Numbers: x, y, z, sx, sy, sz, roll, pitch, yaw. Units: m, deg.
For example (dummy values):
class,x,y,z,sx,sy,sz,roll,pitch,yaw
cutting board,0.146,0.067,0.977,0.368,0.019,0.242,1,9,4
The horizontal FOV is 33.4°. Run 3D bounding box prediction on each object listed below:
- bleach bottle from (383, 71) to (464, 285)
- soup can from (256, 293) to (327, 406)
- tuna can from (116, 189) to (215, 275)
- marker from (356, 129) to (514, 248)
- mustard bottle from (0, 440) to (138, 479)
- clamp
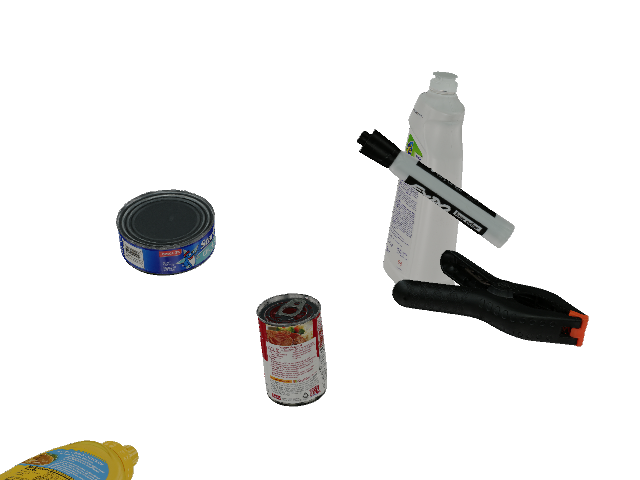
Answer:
class,x,y,z,sx,sy,sz,roll,pitch,yaw
bleach bottle,0.129,-0.068,1.239,0.068,0.251,0.103,-2,23,-21
soup can,-0.029,0.117,1.140,0.068,0.102,0.068,-4,25,2
tuna can,-0.135,-0.007,0.941,0.086,0.034,0.086,0,37,0
marker,0.077,-0.036,0.720,0.121,0.020,0.020,35,-1,-1
mustard bottle,-0.212,0.205,0.853,0.096,0.058,0.191,7,15,29
clamp,0.162,0.052,0.981,0.172,0.039,0.120,18,30,16
